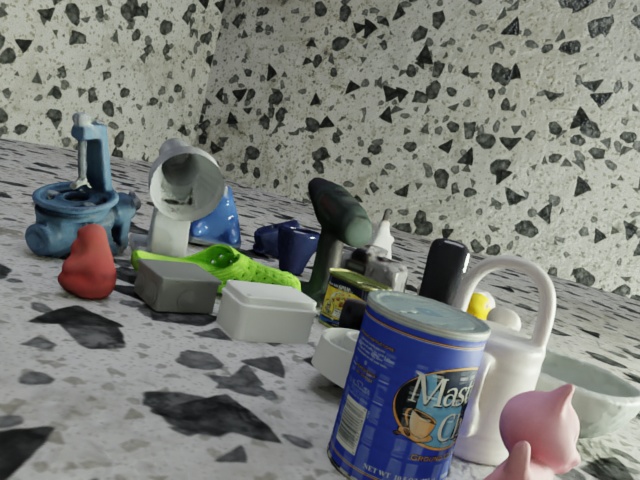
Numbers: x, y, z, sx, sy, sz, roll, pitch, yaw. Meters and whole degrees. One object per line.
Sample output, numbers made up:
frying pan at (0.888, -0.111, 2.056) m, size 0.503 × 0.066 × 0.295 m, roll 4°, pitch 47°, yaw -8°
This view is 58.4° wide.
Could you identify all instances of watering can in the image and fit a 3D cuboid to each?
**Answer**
watering can at (0.169, 0.108, 0.574) m, size 0.101 × 0.194 × 0.173 m, roll 14°, pitch 7°, yaw 0°

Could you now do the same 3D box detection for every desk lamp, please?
desk lamp at (-0.256, -0.067, 0.992) m, size 0.118 × 0.213 × 0.202 m, roll 10°, pitch 8°, yaw -28°

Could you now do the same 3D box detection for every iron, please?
iron at (-0.226, -0.062, 1.295) m, size 0.119 × 0.141 × 0.258 m, roll 13°, pitch 8°, yaw -11°

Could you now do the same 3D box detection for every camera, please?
camera at (0.125, 0.065, 1.175) m, size 0.142 × 0.101 × 0.137 m, roll 19°, pitch 9°, yaw 34°

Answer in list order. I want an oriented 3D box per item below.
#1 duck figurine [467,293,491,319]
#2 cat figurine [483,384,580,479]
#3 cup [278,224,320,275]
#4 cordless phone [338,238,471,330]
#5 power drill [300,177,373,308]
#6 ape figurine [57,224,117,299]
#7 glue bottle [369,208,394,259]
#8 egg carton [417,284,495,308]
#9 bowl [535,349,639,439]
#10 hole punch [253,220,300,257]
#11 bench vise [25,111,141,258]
duck figurine at (0.258, 0.132, 0.989) m, size 0.104 × 0.086 × 0.077 m, roll 15°, pitch 7°, yaw 1°
cat figurine at (0.162, 0.164, 0.443) m, size 0.067 × 0.118 × 0.128 m, roll 19°, pitch 9°, yaw 31°
cup at (-0.037, 0.026, 1.179) m, size 0.118 × 0.095 × 0.091 m, roll 14°, pitch 7°, yaw -1°
cordless phone at (0.106, 0.078, 0.710) m, size 0.147 × 0.185 × 0.094 m, roll 17°, pitch 8°, yaw 18°
power drill at (0.009, 0.004, 0.993) m, size 0.076 × 0.208 × 0.229 m, roll 11°, pitch 8°, yaw -26°
ape figurine at (-0.290, 0.024, 0.719) m, size 0.076 × 0.092 × 0.078 m, roll 17°, pitch 8°, yaw 20°
glue bottle at (0.134, 0.013, 1.302) m, size 0.078 × 0.173 × 0.037 m, roll 11°, pitch 8°, yaw -26°
egg carton at (0.273, 0.123, 1.150) m, size 0.149 × 0.069 × 0.108 m, roll 20°, pitch 9°, yaw 37°
bowl at (0.284, 0.186, 0.680) m, size 0.167 × 0.075 × 0.167 m, roll 14°, pitch 7°, yaw -2°
hole punch at (-0.102, -0.009, 1.328) m, size 0.101 × 0.091 × 0.108 m, roll 13°, pitch 8°, yaw -12°
bench vise at (-0.364, -0.087, 0.905) m, size 0.121 × 0.220 × 0.207 m, roll 14°, pitch 7°, yaw 0°
